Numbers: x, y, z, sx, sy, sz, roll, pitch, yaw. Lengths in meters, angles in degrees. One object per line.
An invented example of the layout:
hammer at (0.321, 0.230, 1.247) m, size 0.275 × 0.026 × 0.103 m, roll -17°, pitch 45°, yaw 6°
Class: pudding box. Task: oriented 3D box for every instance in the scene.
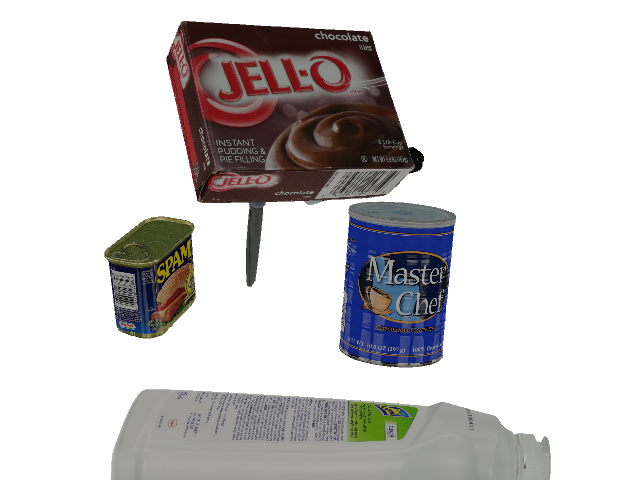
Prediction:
pudding box at (-0.017, -0.067, 0.555) m, size 0.113 × 0.090 × 0.039 m, roll -2°, pitch -27°, yaw -28°

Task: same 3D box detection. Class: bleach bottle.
bleach bottle at (0.010, 0.133, 0.635) m, size 0.251 × 0.068 × 0.102 m, roll 1°, pitch 19°, yaw 2°

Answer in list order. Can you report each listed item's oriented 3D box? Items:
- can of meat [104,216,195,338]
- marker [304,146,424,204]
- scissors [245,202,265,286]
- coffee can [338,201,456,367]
can of meat at (-0.163, 0.036, 1.044) m, size 0.057 × 0.084 × 0.102 m, roll 9°, pitch 27°, yaw 19°
marker at (0.032, -0.049, 0.827) m, size 0.020 × 0.020 × 0.121 m, roll 0°, pitch -11°, yaw -45°
scissors at (-0.052, -0.055, 1.178) m, size 0.096 × 0.202 × 0.016 m, roll -9°, pitch -8°, yaw -12°
coffee can at (0.073, 0.040, 1.030) m, size 0.103 × 0.140 × 0.103 m, roll 4°, pitch 11°, yaw -1°
